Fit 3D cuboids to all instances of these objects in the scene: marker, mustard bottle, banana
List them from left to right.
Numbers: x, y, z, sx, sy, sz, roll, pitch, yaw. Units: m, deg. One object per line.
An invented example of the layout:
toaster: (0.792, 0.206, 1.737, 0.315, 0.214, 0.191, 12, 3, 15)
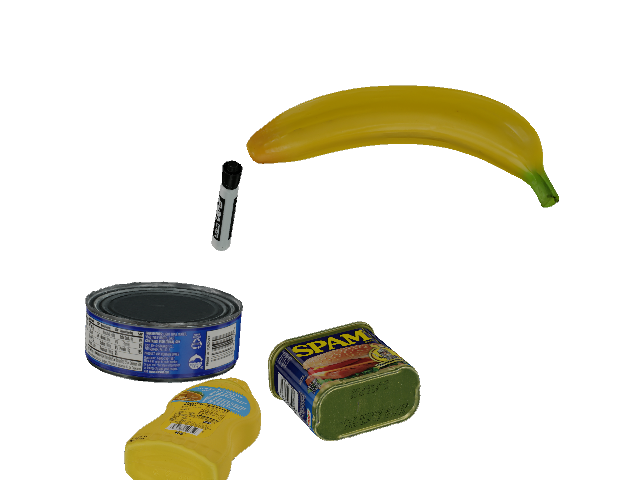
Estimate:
mustard bottle: (-0.112, 0.184, 1.061, 0.096, 0.058, 0.191, 7, 18, 15)
marker: (-0.090, -0.033, 1.028, 0.020, 0.020, 0.121, 0, -38, -12)
banana: (0.055, -0.069, 0.676, 0.198, 0.069, 0.037, 8, -36, 6)

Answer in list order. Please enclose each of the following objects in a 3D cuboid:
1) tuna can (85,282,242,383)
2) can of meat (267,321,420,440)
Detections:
tuna can: (-0.086, 0.049, 0.588, 0.086, 0.034, 0.086, 4, 11, -1)
can of meat: (0.020, 0.116, 0.877, 0.102, 0.057, 0.084, -12, 25, -24)
